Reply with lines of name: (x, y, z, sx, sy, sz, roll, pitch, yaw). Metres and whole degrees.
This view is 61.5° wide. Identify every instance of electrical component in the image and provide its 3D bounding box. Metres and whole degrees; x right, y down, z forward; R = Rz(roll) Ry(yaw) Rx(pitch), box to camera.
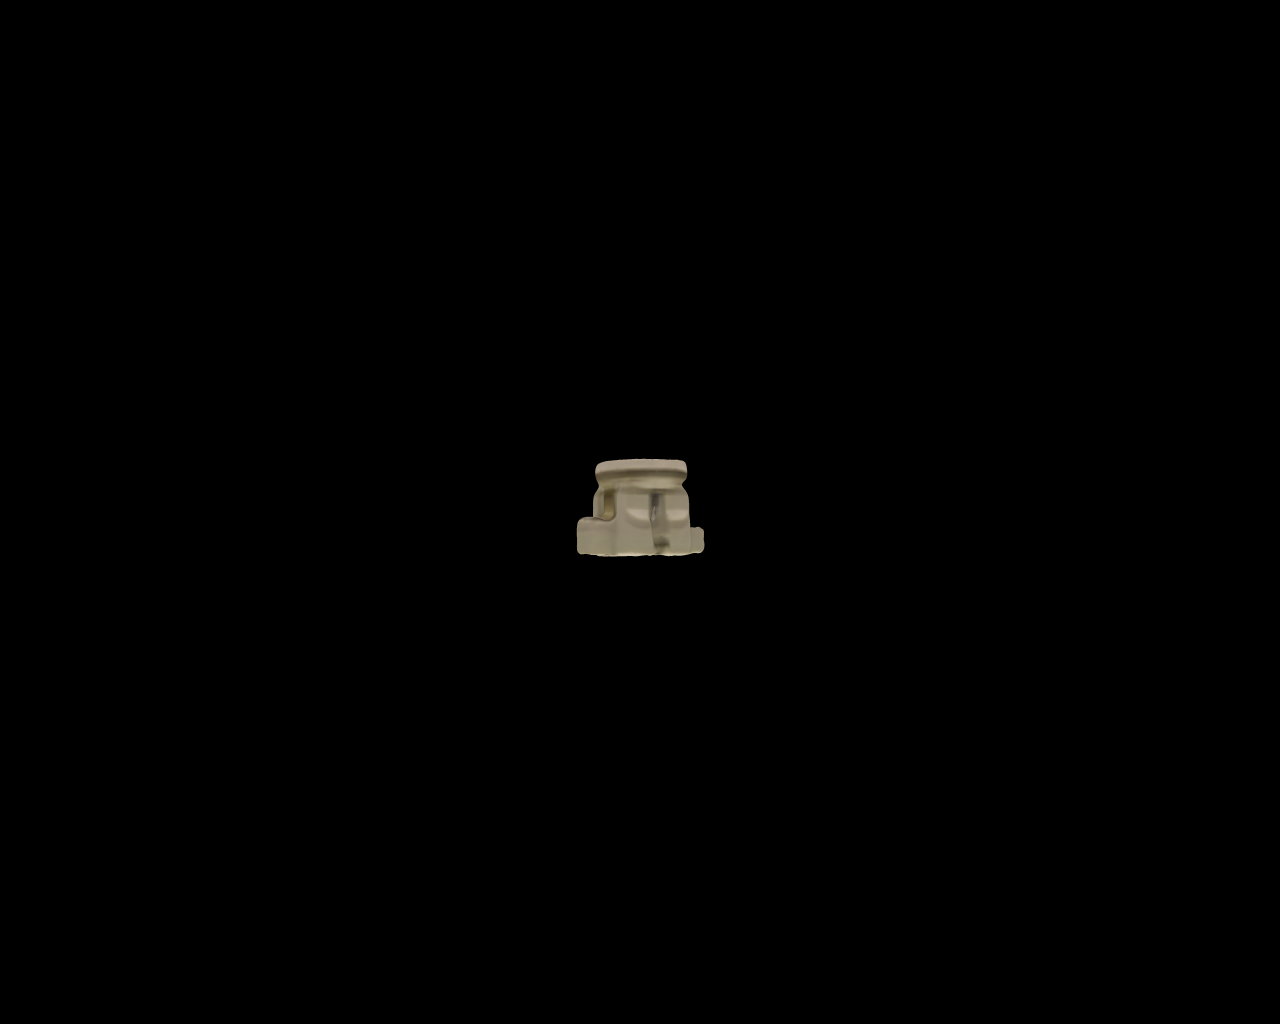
electrical component: (0.001, -0.003, 0.650, 0.078, 0.057, 0.058, 2, -4, -27)
